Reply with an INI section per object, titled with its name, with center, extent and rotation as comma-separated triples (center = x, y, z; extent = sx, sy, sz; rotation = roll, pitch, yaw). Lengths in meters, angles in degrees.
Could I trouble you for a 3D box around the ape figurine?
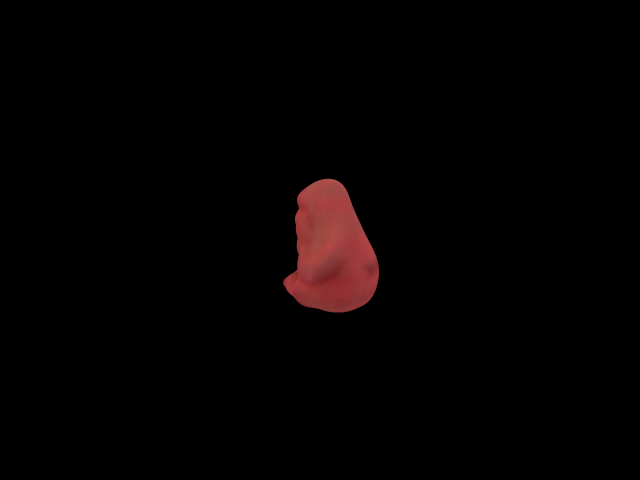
[ape figurine]
center = 0.004, 0.001, 0.400
extent = 0.076, 0.092, 0.078
rotation = 8, 24, 19
